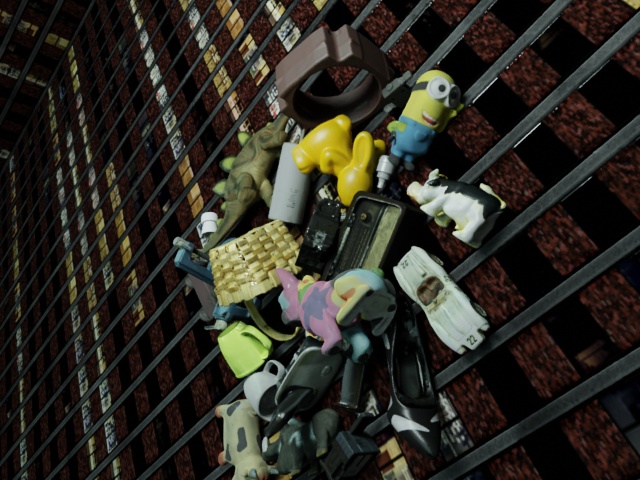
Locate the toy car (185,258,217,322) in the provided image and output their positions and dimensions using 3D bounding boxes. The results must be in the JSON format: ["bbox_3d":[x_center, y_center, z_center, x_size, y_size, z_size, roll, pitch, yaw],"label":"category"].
[{"bbox_3d":[-0.284,0.120,1.340,0.202,0.053,0.089,49,117,46],"label":"toy car"}]

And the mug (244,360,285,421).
[{"bbox_3d":[-0.111,0.297,1.097,0.107,0.081,0.109,15,94,55],"label":"mug"}]

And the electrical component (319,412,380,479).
[{"bbox_3d":[0.061,0.352,0.914,0.119,0.074,0.048,-54,46,15],"label":"electrical component"}]

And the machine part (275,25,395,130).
[{"bbox_3d":[0.028,-0.307,1.052,0.201,0.201,0.087,-28,57,37],"label":"machine part"}]

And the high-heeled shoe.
[{"bbox_3d":[0.150,0.202,0.842,0.249,0.086,0.145,-119,38,-58],"label":"high-heeled shoe"}]

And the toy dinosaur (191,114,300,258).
[{"bbox_3d":[-0.170,-0.138,1.275,0.471,0.105,0.199,-58,38,2],"label":"toy dinosaur"}]

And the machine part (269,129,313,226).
[{"bbox_3d":[-0.059,-0.120,1.163,0.079,0.079,0.243,13,91,46],"label":"machine part"}]

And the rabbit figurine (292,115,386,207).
[{"bbox_3d":[0.055,-0.149,1.064,0.162,0.122,0.173,-34,69,22],"label":"rabbit figurine"}]

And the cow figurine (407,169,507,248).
[{"bbox_3d":[0.220,-0.068,0.886,0.098,0.068,0.168,-54,50,12],"label":"cow figurine"}]

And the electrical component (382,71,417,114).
[{"bbox_3d":[0.150,-0.279,1.021,0.094,0.063,0.021,-36,56,35],"label":"electrical component"}]

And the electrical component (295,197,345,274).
[{"bbox_3d":[-0.002,-0.003,1.047,0.134,0.058,0.115,110,-179,-63],"label":"electrical component"}]

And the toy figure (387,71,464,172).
[{"bbox_3d":[0.179,-0.216,0.963,0.089,0.082,0.180,41,110,41],"label":"toy figure"}]

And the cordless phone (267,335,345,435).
[{"bbox_3d":[-0.036,0.257,0.955,0.089,0.184,0.146,34,104,10],"label":"cordless phone"}]

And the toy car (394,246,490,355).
[{"bbox_3d":[0.194,0.094,0.870,0.073,0.056,0.202,-52,47,21],"label":"toy car"}]

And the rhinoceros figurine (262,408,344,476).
[{"bbox_3d":[-0.036,0.379,1.002,0.190,0.073,0.112,-39,55,30],"label":"rhinoceros figurine"}]

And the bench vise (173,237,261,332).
[{"bbox_3d":[-0.230,0.078,1.181,0.129,0.240,0.223,6,66,49],"label":"bench vise"}]

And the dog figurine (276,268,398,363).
[{"bbox_3d":[0.012,0.094,0.917,0.219,0.108,0.191,44,112,46],"label":"dog figurine"}]

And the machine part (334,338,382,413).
[{"bbox_3d":[0.067,0.240,0.963,0.084,0.039,0.138,11,86,50],"label":"machine part"}]

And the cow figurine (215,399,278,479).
[{"bbox_3d":[-0.149,0.424,1.098,0.127,0.085,0.195,-32,56,42],"label":"cow figurine"}]

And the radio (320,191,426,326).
[{"bbox_3d":[0.088,0.030,0.982,0.131,0.073,0.229,28,98,45],"label":"radio"}]
